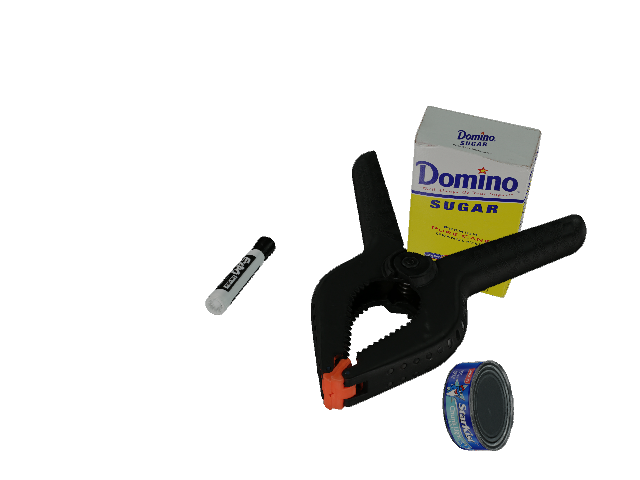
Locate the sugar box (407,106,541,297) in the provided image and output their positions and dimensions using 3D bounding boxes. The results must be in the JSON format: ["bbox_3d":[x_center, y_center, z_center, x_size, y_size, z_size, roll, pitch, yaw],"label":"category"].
[{"bbox_3d":[0.121,-0.027,0.876,0.093,0.048,0.176,14,-33,13],"label":"sugar box"}]

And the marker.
[{"bbox_3d":[-0.070,0.029,0.967,0.020,0.020,0.121,0,27,23],"label":"marker"}]

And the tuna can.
[{"bbox_3d":[0.151,0.159,1.025,0.034,0.086,0.085,-8,-5,36],"label":"tuna can"}]

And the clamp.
[{"bbox_3d":[0.048,0.020,0.664,0.165,0.036,0.209,24,48,27],"label":"clamp"}]
